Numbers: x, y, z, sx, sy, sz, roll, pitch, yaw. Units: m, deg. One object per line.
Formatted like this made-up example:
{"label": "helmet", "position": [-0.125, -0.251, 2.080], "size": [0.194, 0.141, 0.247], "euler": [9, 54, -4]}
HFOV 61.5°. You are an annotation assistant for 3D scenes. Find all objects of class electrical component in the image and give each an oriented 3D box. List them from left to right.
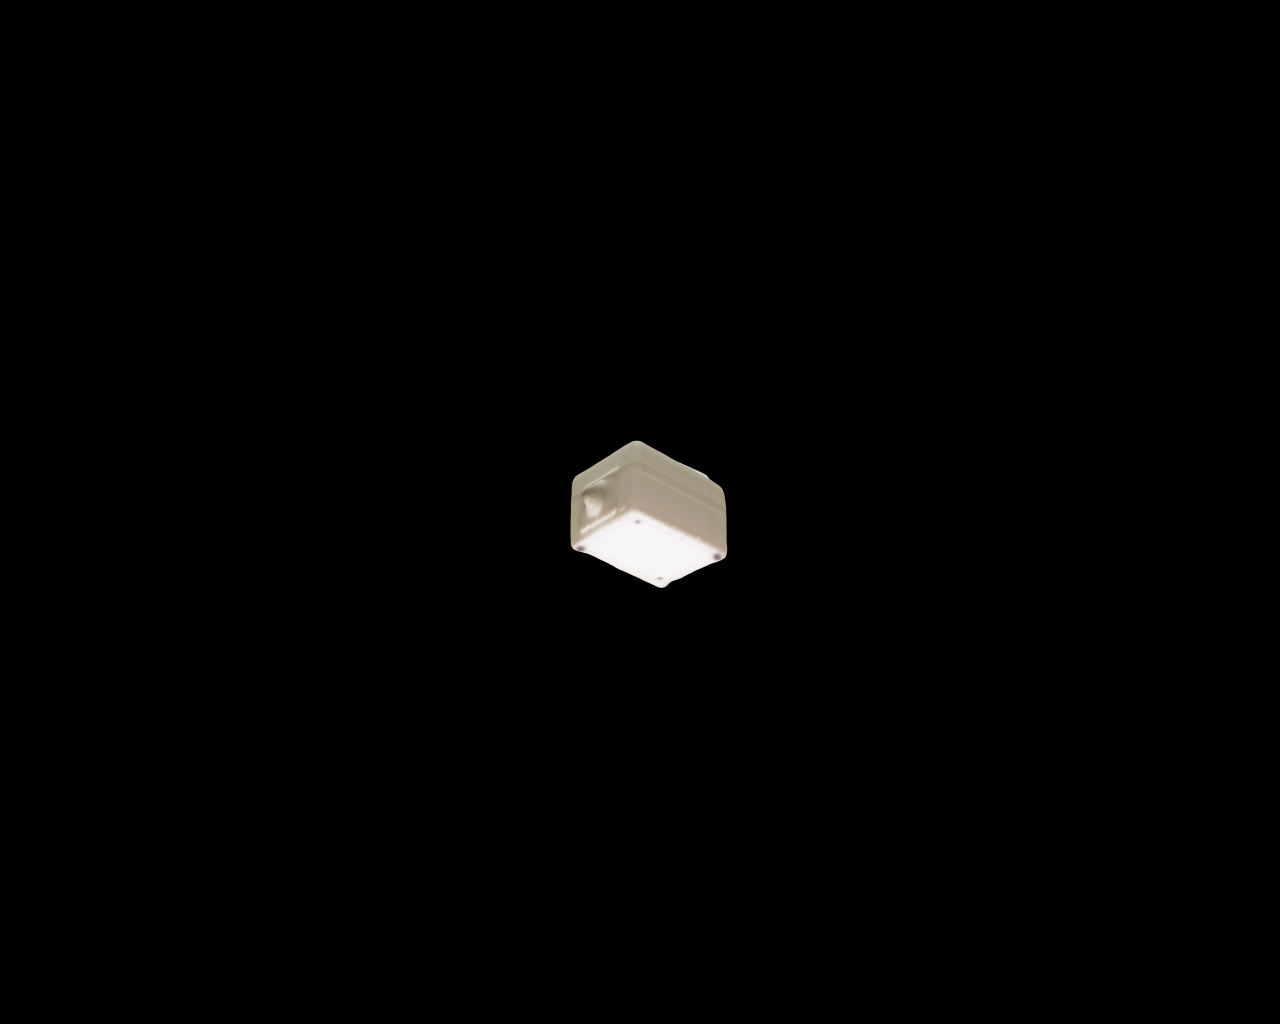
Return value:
{"label": "electrical component", "position": [0.001, -0.003, 0.650], "size": [0.096, 0.061, 0.061], "euler": [27, -41, -36]}
